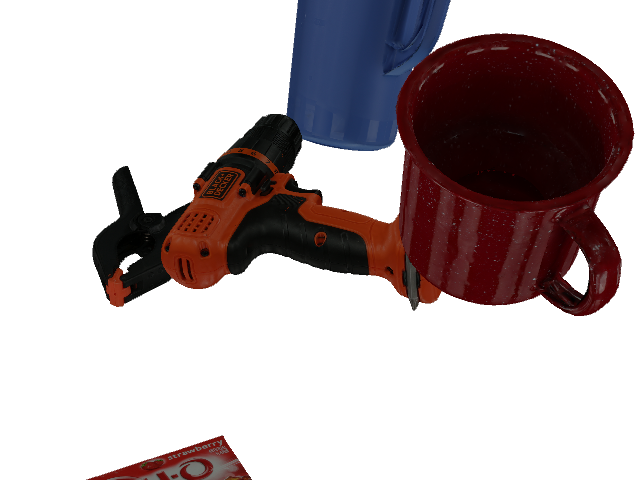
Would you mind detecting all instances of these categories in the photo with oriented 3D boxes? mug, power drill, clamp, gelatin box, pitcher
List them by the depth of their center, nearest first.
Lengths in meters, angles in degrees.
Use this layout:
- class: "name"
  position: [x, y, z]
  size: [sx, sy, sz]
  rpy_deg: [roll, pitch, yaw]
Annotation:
- class: "mug"
  position: [0.082, -0.017, 0.446]
  size: [0.093, 0.117, 0.081]
  rpy_deg: [-28, -30, -18]
- class: "gelatin box"
  position: [-0.079, 0.146, 0.574]
  size: [0.089, 0.030, 0.073]
  rpy_deg: [-14, 27, -21]
- class: "power drill"
  position: [0.006, -0.025, 0.734]
  size: [0.188, 0.057, 0.184]
  rpy_deg: [6, 40, 20]
- class: "clamp"
  position: [-0.156, -0.011, 0.930]
  size: [0.120, 0.039, 0.171]
  rpy_deg: [10, 37, 20]
- class: "pitcher"
  position: [0.044, -0.209, 0.990]
  size: [0.145, 0.243, 0.149]
  rpy_deg: [10, 16, 3]
